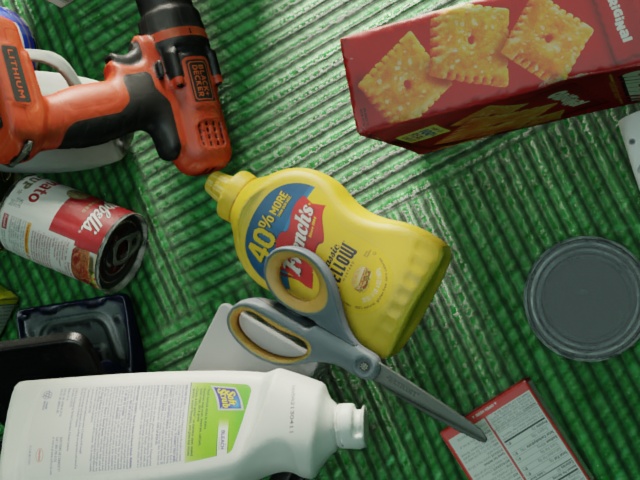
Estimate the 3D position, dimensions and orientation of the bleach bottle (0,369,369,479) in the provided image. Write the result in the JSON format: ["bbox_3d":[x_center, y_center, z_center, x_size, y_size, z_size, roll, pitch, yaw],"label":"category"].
[{"bbox_3d":[-0.092,0.142,0.746,0.251,0.068,0.102,-4,65,10],"label":"bleach bottle"}]

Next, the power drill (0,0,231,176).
[{"bbox_3d":[-0.163,-0.131,0.792,0.057,0.187,0.184,-29,75,54],"label":"power drill"}]

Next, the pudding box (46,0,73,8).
[{"bbox_3d":[-0.194,-0.259,0.878,0.114,0.039,0.090,-25,79,15],"label":"pudding box"}]

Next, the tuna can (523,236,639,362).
[{"bbox_3d":[0.186,0.040,0.738,0.086,0.033,0.086,-1,88,19],"label":"tuna can"}]

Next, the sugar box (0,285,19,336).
[{"bbox_3d":[-0.337,0.102,0.910,0.093,0.048,0.176,30,97,18],"label":"sugar box"}]

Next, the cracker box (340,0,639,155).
[{"bbox_3d":[0.140,-0.113,0.691,0.214,0.164,0.072,-11,87,18],"label":"cracker box"}]

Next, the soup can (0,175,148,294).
[{"bbox_3d":[-0.198,-0.006,0.854,0.102,0.068,0.068,21,95,19],"label":"soup can"}]

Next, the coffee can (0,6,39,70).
[{"bbox_3d":[-0.309,-0.155,0.859,0.103,0.140,0.103,-1,88,19],"label":"coffee can"}]

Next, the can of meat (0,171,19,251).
[{"bbox_3d":[-0.302,-0.044,0.887,0.084,0.057,0.102,3,90,7],"label":"can of meat"}]

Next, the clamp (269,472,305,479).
[{"bbox_3d":[-0.063,0.254,0.807,0.210,0.036,0.164,-21,67,26],"label":"clamp"}]

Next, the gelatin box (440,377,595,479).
[{"bbox_3d":[0.140,0.153,0.752,0.073,0.030,0.089,-35,77,13],"label":"gelatin box"}]

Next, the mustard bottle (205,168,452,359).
[{"bbox_3d":[-0.005,0.001,0.792,0.192,0.058,0.096,31,103,18],"label":"mustard bottle"}]

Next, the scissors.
[{"bbox_3d":[0.030,0.067,0.744,0.202,0.016,0.096,15,102,18],"label":"scissors"}]
